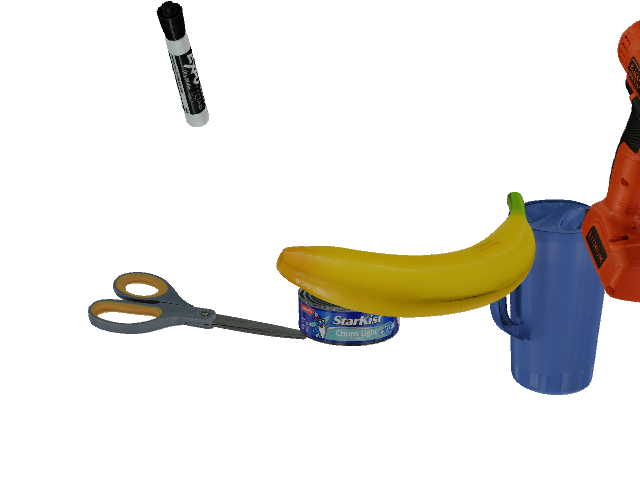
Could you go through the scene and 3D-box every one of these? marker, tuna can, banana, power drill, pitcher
[{"bbox_3d":[-0.105,-0.134,0.818,0.020,0.020,0.121,0,-37,7],"label":"marker"},{"bbox_3d":[0.024,0.058,0.889,0.086,0.034,0.086,0,15,0],"label":"tuna can"},{"bbox_3d":[0.068,0.017,0.657,0.197,0.037,0.070,-12,46,-34],"label":"banana"},{"bbox_3d":[0.249,-0.048,0.790,0.057,0.188,0.184,4,36,-2],"label":"power drill"},{"bbox_3d":[0.300,0.077,1.397,0.149,0.243,0.144,5,21,15],"label":"pitcher"}]

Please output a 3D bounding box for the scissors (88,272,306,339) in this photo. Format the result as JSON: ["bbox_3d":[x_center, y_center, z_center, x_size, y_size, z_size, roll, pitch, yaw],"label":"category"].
[{"bbox_3d":[-0.117,0.062,1.013,0.201,0.016,0.096,1,33,-7],"label":"scissors"}]
